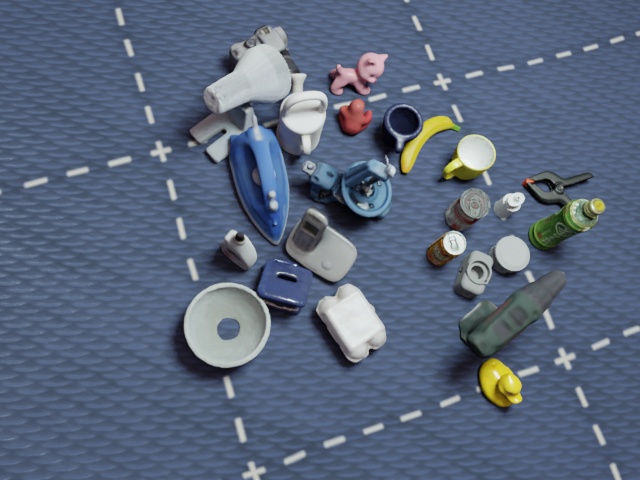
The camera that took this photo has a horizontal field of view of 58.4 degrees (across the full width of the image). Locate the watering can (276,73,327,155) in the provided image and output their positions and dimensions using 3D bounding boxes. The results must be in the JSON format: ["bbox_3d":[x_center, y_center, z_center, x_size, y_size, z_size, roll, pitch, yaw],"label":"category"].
[{"bbox_3d":[-0.041,-0.273,1.230,0.101,0.194,0.173,-28,80,-15],"label":"watering can"}]

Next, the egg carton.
[{"bbox_3d":[0.067,0.171,1.188,0.107,0.069,0.150,-33,82,-16],"label":"egg carton"}]

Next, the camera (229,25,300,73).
[{"bbox_3d":[-0.115,-0.405,1.304,0.143,0.100,0.137,-32,82,-16],"label":"camera"}]

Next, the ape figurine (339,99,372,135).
[{"bbox_3d":[0.081,-0.289,1.308,0.078,0.092,0.076,29,72,0],"label":"ape figurine"}]

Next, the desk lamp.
[{"bbox_3d":[-0.169,-0.289,1.203,0.203,0.213,0.118,-41,84,-17],"label":"desk lamp"}]

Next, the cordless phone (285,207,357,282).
[{"bbox_3d":[0.011,0.004,1.165,0.147,0.185,0.094,31,72,1],"label":"cordless phone"}]

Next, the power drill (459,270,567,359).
[{"bbox_3d":[0.375,0.155,1.170,0.230,0.208,0.075,-39,83,-17],"label":"power drill"}]

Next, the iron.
[{"bbox_3d":[-0.115,-0.128,1.205,0.119,0.141,0.258,-13,77,-12],"label":"iron"}]

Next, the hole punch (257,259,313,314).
[{"bbox_3d":[-0.074,0.090,1.177,0.108,0.091,0.101,16,73,-4],"label":"hole punch"}]

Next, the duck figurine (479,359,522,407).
[{"bbox_3d":[0.384,0.297,1.195,0.077,0.086,0.104,-22,79,-14],"label":"duck figurine"}]

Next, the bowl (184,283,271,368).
[{"bbox_3d":[-0.185,0.173,1.145,0.167,0.074,0.167,2,74,-8],"label":"bowl"}]

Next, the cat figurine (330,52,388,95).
[{"bbox_3d":[0.092,-0.393,1.325,0.128,0.117,0.067,-4,75,-10],"label":"cat figurine"}]

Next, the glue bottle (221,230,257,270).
[{"bbox_3d":[-0.162,0.011,1.142,0.078,0.173,0.037,36,72,2],"label":"glue bottle"}]

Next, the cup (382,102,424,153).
[{"bbox_3d":[0.179,-0.240,1.308,0.092,0.095,0.118,11,73,-6],"label":"cup"}]

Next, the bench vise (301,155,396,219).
[{"bbox_3d":[0.065,-0.115,1.189,0.207,0.219,0.121,4,74,-8],"label":"bench vise"}]
